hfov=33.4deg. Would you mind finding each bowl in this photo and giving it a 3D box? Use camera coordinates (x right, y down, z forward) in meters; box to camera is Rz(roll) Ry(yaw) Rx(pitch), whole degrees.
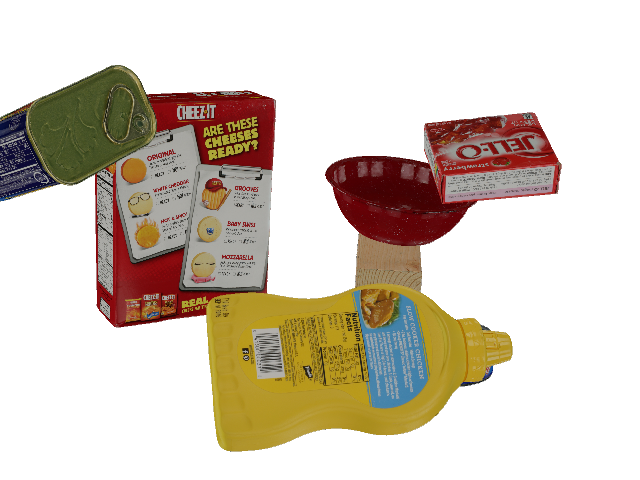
[{"bbox_3d":[0.082,-0.037,1.119,0.162,0.055,0.162,6,22,-3],"label":"bowl"}]

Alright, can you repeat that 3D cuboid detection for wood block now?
[{"bbox_3d":[0.098,0.039,1.572,0.091,0.090,0.206,4,25,1],"label":"wood block"}]

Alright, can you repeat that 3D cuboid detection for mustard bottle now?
[{"bbox_3d":[0.026,0.075,0.673,0.191,0.096,0.058,-5,-29,-6],"label":"mustard bottle"}]

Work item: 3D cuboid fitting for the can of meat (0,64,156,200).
[{"bbox_3d":[-0.175,-0.070,0.710,0.084,0.057,0.101,-11,19,40],"label":"can of meat"}]

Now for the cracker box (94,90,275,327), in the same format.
[{"bbox_3d":[-0.133,-0.034,1.036,0.163,0.214,0.072,-7,19,-29],"label":"cracker box"}]

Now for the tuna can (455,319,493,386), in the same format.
[{"bbox_3d":[0.108,0.097,0.927,0.086,0.034,0.086,0,14,0],"label":"tuna can"}]

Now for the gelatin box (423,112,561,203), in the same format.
[{"bbox_3d":[0.127,-0.063,0.797,0.089,0.030,0.073,-6,38,-2],"label":"gelatin box"}]
